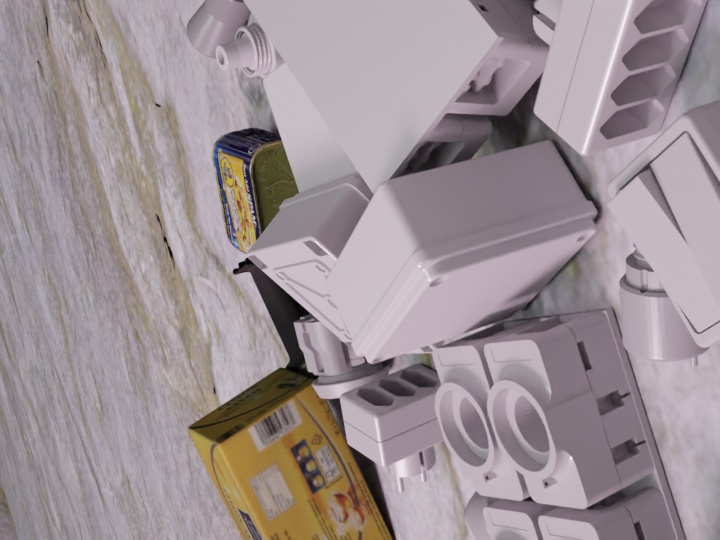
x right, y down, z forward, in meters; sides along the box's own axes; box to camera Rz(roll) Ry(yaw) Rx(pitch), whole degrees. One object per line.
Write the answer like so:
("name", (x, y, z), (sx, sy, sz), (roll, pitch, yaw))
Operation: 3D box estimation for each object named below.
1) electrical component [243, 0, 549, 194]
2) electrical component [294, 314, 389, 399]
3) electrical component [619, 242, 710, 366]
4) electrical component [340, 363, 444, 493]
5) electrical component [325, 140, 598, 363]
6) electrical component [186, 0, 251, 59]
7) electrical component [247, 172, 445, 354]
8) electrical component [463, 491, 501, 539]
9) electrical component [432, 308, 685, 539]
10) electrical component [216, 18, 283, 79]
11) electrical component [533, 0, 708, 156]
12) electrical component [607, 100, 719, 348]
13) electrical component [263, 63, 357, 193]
("electrical component", (0.010, -0.143, 0.569), (0.105, 0.060, 0.186), (-51, 60, 35))
("electrical component", (-0.011, 0.058, 0.777), (0.078, 0.058, 0.057), (-5, 100, 62))
("electrical component", (0.138, 0.005, 0.486), (0.040, 0.040, 0.078), (23, 126, 55))
("electrical component", (0.030, 0.113, 0.724), (0.047, 0.066, 0.076), (22, 125, 56))
("electrical component", (0.050, -0.009, 0.565), (0.056, 0.109, 0.108), (64, 152, 20))
("electrical component", (-0.100, -0.193, 0.799), (0.044, 0.044, 0.065), (63, 147, 16))
("electrical component", (0.000, 0.000, 0.670), (0.109, 0.056, 0.109), (42, 159, -17))
("electrical component", (0.086, 0.153, 0.672), (0.062, 0.043, 0.043), (-31, 79, 64))
("electrical component", (0.110, 0.122, 0.590), (0.105, 0.060, 0.186), (-14, 94, 63))
("electrical component", (-0.068, -0.152, 0.742), (0.043, 0.062, 0.043), (40, 140, 45))
("electrical component", (0.102, -0.108, 0.473), (0.075, 0.047, 0.083), (51, 147, 36))
("electrical component", (0.151, -0.014, 0.427), (0.096, 0.061, 0.061), (63, 152, 15))
("electrical component", (-0.013, -0.098, 0.689), (0.100, 0.048, 0.099), (-15, 93, 63))
